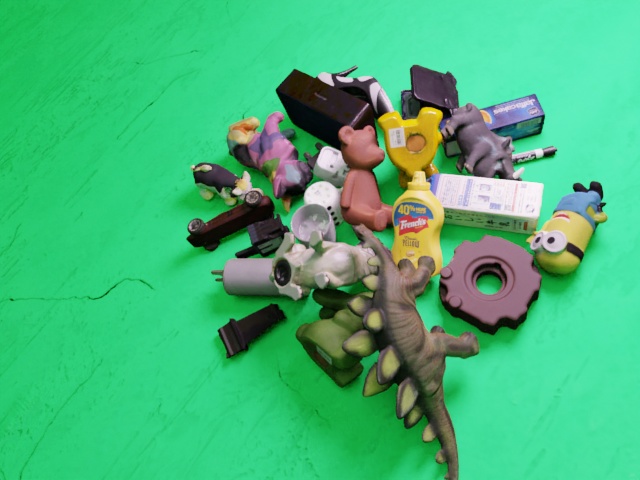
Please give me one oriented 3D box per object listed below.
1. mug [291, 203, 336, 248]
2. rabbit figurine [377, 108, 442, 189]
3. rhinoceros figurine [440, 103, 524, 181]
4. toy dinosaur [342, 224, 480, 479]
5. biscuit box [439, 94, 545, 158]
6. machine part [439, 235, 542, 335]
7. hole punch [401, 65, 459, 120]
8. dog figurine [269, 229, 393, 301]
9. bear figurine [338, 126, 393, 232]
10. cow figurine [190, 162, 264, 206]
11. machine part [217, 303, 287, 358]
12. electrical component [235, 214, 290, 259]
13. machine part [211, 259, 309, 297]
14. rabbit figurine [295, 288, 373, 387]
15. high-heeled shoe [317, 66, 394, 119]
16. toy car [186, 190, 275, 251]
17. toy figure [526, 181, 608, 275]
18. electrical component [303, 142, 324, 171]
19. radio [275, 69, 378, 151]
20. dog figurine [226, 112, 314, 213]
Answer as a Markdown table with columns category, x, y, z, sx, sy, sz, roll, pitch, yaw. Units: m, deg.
| category | x | y | z | sx | sy | sz | roll | pitch | yaw |
| --- | --- | --- | --- | --- | --- | --- | --- | --- | --- |
| mug | -0.002 | -0.003 | 1.067 | 0.081 | 0.107 | 0.109 | -13 | 65 | 12 |
| rabbit figurine | 0.194 | -0.192 | 1.090 | 0.122 | 0.173 | 0.162 | -16 | 105 | 10 |
| rhinoceros figurine | 0.317 | -0.174 | 1.044 | 0.112 | 0.073 | 0.190 | -34 | 90 | 0 |
| toy dinosaur | 0.151 | 0.188 | 0.881 | 0.198 | 0.105 | 0.471 | -23 | 83 | -28 |
| biscuit box | 0.351 | -0.233 | 1.103 | 0.203 | 0.059 | 0.063 | -14 | 61 | 10 |
| machine part | 0.303 | 0.076 | 0.962 | 0.179 | 0.056 | 0.179 | -6 | 62 | 12 |
| hole punch | 0.235 | -0.303 | 1.169 | 0.116 | 0.092 | 0.142 | 12 | 54 | -12 |
| dog figurine | 0.023 | 0.050 | 0.992 | 0.172 | 0.190 | 0.121 | -4 | 83 | 44 |
| bear figurine | 0.101 | -0.125 | 1.058 | 0.132 | 0.120 | 0.195 | 14 | 105 | 39 |
| cow figurine | -0.207 | -0.129 | 1.201 | 0.168 | 0.098 | 0.068 | 15 | 63 | 24 |
| machine part | -0.135 | 0.170 | 1.059 | 0.139 | 0.039 | 0.084 | -29 | 54 | 3 |
| electrical component | -0.122 | 0.000 | 1.123 | 0.119 | 0.074 | 0.048 | -24 | 60 | 7 |
| machine part | -0.104 | 0.075 | 1.076 | 0.243 | 0.079 | 0.079 | -1 | 64 | 16 |
| rabbit figurine | 0.051 | 0.157 | 0.984 | 0.170 | 0.121 | 0.159 | -38 | 50 | -25 |
| high-heeled shoe | 0.067 | -0.310 | 1.222 | 0.145 | 0.086 | 0.249 | -32 | 54 | 3 |
| toy car | -0.193 | -0.042 | 1.157 | 0.202 | 0.089 | 0.053 | -25 | 60 | 5 |
| toy figure | 0.448 | -0.020 | 0.952 | 0.089 | 0.082 | 0.180 | 40 | 71 | 1 |
| electrical component | 0.007 | -0.178 | 1.203 | 0.063 | 0.021 | 0.094 | -40 | 59 | -6 |
| radio | 0.017 | -0.275 | 1.186 | 0.230 | 0.131 | 0.073 | 35 | 78 | 29 |
| dog figurine | -0.113 | -0.164 | 1.187 | 0.192 | 0.108 | 0.219 | -12 | 64 | 10 |
